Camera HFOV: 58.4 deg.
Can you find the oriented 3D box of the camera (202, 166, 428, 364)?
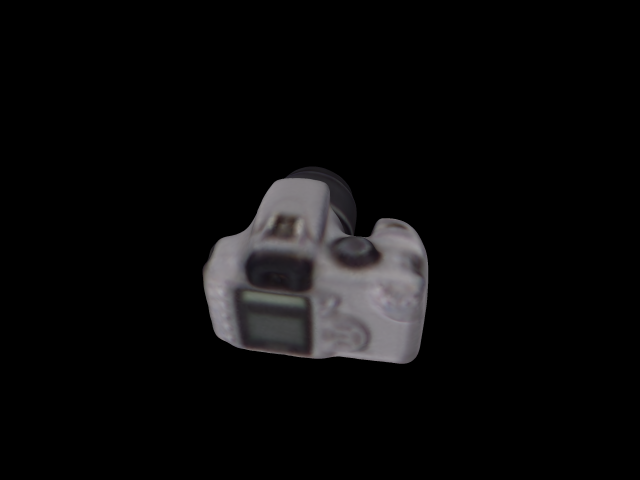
[{"bbox_3d":[0.004,0.001,0.400,0.143,0.101,0.137,5,40,6],"label":"camera"}]
